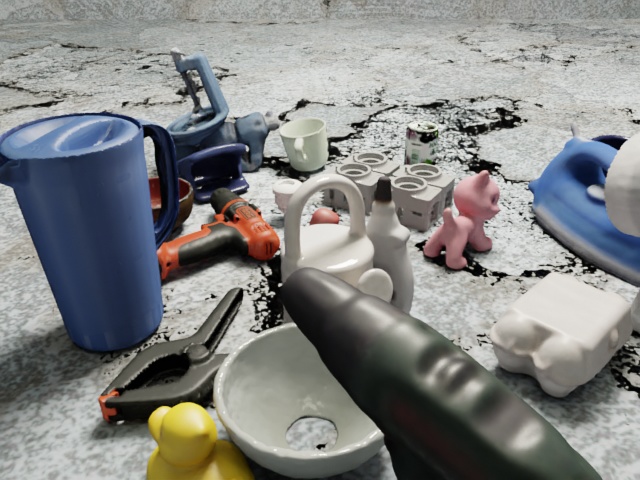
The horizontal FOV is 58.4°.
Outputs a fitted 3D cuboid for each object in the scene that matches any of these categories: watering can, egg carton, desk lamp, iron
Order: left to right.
[{"bbox_3d":[0.013,0.025,0.602,0.172,0.194,0.101,21,37,32],"label":"watering can"},{"bbox_3d":[0.254,0.095,0.599,0.151,0.069,0.107,-27,39,-37],"label":"egg carton"},{"bbox_3d":[0.397,-0.058,0.786,0.119,0.141,0.257,-7,31,-10],"label":"iron"},{"bbox_3d":[0.402,0.005,0.607,0.118,0.214,0.202,-13,33,-19],"label":"desk lamp"}]

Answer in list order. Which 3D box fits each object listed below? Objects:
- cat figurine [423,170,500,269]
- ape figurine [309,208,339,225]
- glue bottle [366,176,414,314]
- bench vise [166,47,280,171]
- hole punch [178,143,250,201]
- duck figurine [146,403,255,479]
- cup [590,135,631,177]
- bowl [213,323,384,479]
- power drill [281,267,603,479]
[{"bbox_3d":[0.201,-0.040,0.783,0.067,0.118,0.128,25,39,36],"label":"cat figurine"},{"bbox_3d":[0.007,0.003,0.740,0.076,0.092,0.078,2,31,5],"label":"ape figurine"},{"bbox_3d":[0.071,0.008,0.649,0.078,0.173,0.037,16,34,26],"label":"glue bottle"},{"bbox_3d":[-0.184,-0.235,1.023,0.208,0.220,0.121,-13,33,-20],"label":"bench vise"},{"bbox_3d":[-0.185,-0.127,0.966,0.109,0.091,0.100,-19,35,-28],"label":"hole punch"},{"bbox_3d":[-0.099,0.173,0.459,0.104,0.086,0.078,21,37,32],"label":"duck figurine"},{"bbox_3d":[0.457,-0.110,0.919,0.117,0.095,0.091,-1,30,0],"label":"cup"},{"bbox_3d":[-0.007,0.150,0.508,0.167,0.075,0.167,-1,30,1],"label":"bowl"},{"bbox_3d":[0.059,0.145,0.383,0.228,0.208,0.076,25,39,37],"label":"power drill"}]
